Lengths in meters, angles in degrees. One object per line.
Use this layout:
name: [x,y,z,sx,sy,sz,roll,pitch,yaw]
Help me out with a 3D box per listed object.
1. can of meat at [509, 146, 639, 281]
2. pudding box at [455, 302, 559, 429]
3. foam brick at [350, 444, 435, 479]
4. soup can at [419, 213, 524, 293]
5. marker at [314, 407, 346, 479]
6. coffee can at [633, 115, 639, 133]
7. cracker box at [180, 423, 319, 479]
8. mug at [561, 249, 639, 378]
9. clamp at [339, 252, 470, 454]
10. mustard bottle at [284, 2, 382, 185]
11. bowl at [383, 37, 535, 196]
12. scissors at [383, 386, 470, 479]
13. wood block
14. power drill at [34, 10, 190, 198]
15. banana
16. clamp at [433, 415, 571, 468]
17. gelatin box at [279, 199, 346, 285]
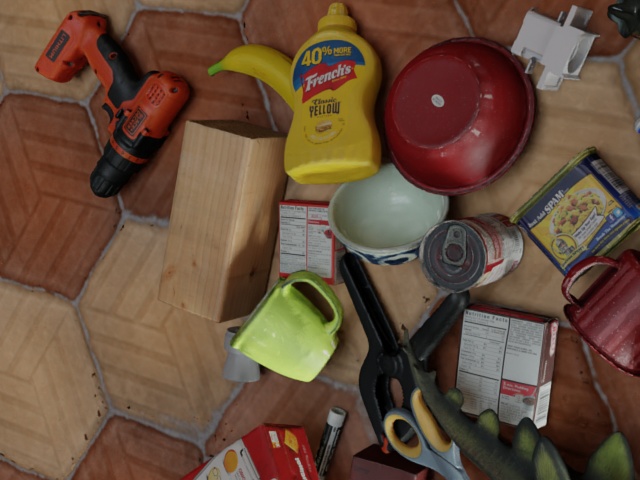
can of meat: [0.243,-0.022,0.991,0.084,0.057,0.102,50,118,14]
pudding box: [0.182,0.124,1.057,0.090,0.039,0.113,11,99,32]
foam brick: [0.076,0.255,1.130,0.078,0.051,0.053,12,101,30]
soup can: [0.148,0.010,1.026,0.069,0.102,0.068,4,98,31]
marker: [0.004,0.244,1.192,0.020,0.020,0.121,25,108,27]
coffee can: [0.346,-0.070,0.893,0.103,0.102,0.140,-39,76,29]
cracker box: [-0.083,0.318,1.159,0.214,0.071,0.164,-39,57,34]
mug: [0.271,0.056,0.957,0.117,0.093,0.082,34,110,-12]
clamp: [0.074,0.119,1.117,0.165,0.036,0.210,25,116,40]
mustard bottle: [0.016,-0.155,1.093,0.096,0.058,0.191,-6,70,24]
bowl: [0.122,-0.127,1.031,0.162,0.055,0.162,-6,78,29]
scissors: [0.124,0.242,1.074,0.096,0.016,0.202,-18,91,40]
wood block: [-0.105,-0.024,1.184,0.090,0.090,0.206,18,105,28]
power drill: [-0.260,-0.169,1.284,0.188,0.057,0.185,47,113,15]
banana: [-0.035,-0.157,1.158,0.198,0.037,0.070,41,121,21]
clamp: [0.184,0.229,1.066,0.172,0.039,0.120,-3,106,27]
gelatin box: [-0.008,0.001,1.163,0.073,0.030,0.089,5,99,33]
